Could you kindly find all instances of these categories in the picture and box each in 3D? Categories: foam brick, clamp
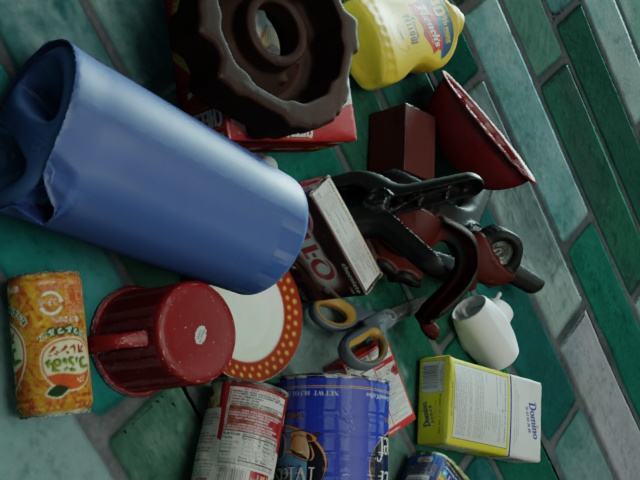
[{"bbox_3d":[0.087,-0.096,1.123,0.051,0.053,0.078,18,69,-42],"label":"foam brick"},{"bbox_3d":[0.067,-0.034,1.003,0.120,0.172,0.039,-47,145,-34],"label":"clamp"},{"bbox_3d":[0.165,-0.011,1.195,0.209,0.036,0.164,-5,75,-43],"label":"clamp"}]

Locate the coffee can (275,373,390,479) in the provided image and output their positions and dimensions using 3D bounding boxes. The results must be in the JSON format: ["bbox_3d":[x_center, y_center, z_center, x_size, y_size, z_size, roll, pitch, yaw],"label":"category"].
[{"bbox_3d":[0.010,0.194,0.942,0.102,0.103,0.140,16,70,-43],"label":"coffee can"}]

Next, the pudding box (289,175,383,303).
[{"bbox_3d":[-0.007,0.001,0.977,0.039,0.090,0.113,-48,116,-38],"label":"pudding box"}]

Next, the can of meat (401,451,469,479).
[{"bbox_3d":[0.116,0.273,1.068,0.102,0.058,0.083,52,47,-26],"label":"can of meat"}]

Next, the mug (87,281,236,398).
[{"bbox_3d":[-0.130,0.077,0.839,0.117,0.082,0.093,3,79,-46],"label":"mug"}]

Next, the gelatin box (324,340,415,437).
[{"bbox_3d":[0.049,0.151,1.044,0.073,0.030,0.089,-24,95,-46],"label":"gelatin box"}]

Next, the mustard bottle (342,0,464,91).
[{"bbox_3d":[0.099,-0.227,1.161,0.191,0.058,0.096,-25,96,-46],"label":"mustard bottle"}]

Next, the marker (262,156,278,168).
[{"bbox_3d":[-0.078,-0.039,0.964,0.121,0.020,0.020,-46,114,-41],"label":"marker"}]

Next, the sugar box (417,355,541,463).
[{"bbox_3d":[0.176,0.187,1.158,0.176,0.048,0.093,23,66,-45],"label":"sugar box"}]

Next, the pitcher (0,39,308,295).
[{"bbox_3d":[-0.130,-0.052,0.830,0.242,0.145,0.149,26,80,-38],"label":"pitcher"}]

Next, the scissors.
[{"bbox_3d":[0.049,0.069,1.067,0.096,0.016,0.201,39,27,3],"label":"scissors"}]

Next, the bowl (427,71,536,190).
[{"bbox_3d":[0.166,-0.108,1.175,0.162,0.055,0.162,46,15,-17],"label":"bowl"}]

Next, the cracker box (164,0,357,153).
[{"bbox_3d":[-0.058,-0.189,0.982,0.163,0.072,0.214,-5,86,-45],"label":"cracker box"}]

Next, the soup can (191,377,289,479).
[{"bbox_3d":[-0.068,0.173,0.892,0.068,0.069,0.102,28,62,-39],"label":"soup can"}]
